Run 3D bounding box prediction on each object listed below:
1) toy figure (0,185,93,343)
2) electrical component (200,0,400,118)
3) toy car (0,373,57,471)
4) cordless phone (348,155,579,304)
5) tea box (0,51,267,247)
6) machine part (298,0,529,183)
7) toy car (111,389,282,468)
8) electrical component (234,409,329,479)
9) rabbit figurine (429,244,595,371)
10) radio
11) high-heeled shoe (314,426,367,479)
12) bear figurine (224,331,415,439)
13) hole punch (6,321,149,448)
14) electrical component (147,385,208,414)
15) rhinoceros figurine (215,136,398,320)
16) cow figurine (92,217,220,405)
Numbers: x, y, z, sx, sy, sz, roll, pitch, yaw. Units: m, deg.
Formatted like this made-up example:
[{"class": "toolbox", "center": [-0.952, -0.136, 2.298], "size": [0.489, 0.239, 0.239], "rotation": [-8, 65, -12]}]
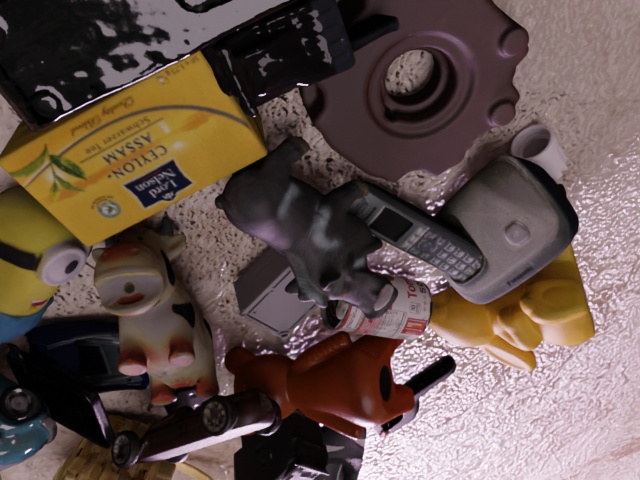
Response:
[{"class": "toy figure", "center": [-0.270, 0.030, 0.467], "size": [0.180, 0.082, 0.089], "rotation": [-40, 125, 23]}, {"class": "electrical component", "center": [-0.011, -0.127, 0.335], "size": [0.119, 0.075, 0.047], "rotation": [-29, 124, -5]}, {"class": "toy car", "center": [-0.349, 0.177, 0.523], "size": [0.161, 0.103, 0.109], "rotation": [36, 136, -9]}, {"class": "cordless phone", "center": [0.123, -0.029, 0.501], "size": [0.184, 0.089, 0.146], "rotation": [25, 139, -11]}, {"class": "tea box", "center": [-0.138, -0.078, 0.414], "size": [0.170, 0.068, 0.098], "rotation": [-27, 128, 9]}, {"class": "machine part", "center": [0.073, -0.129, 0.427], "size": [0.179, 0.056, 0.179], "rotation": [-5, 130, -6]}, {"class": "toy car", "center": [-0.135, 0.202, 0.575], "size": [0.202, 0.053, 0.089], "rotation": [-25, 155, 26]}, {"class": "electrical component", "center": [-0.057, 0.274, 0.691], "size": [0.058, 0.115, 0.134], "rotation": [34, 113, -30]}, {"class": "rabbit figurine", "center": [0.209, 0.075, 0.608], "size": [0.173, 0.122, 0.162], "rotation": [-16, 141, 19]}, {"class": "radio", "center": [-0.089, -0.159, 0.316], "size": [0.230, 0.131, 0.073], "rotation": [-25, 127, 8]}, {"class": "high-heeled shoe", "center": [0.023, 0.365, 0.763], "size": [0.086, 0.145, 0.248], "rotation": [5, 129, -17]}, {"class": "bear figurine", "center": [-0.004, 0.166, 0.629], "size": [0.196, 0.120, 0.132], "rotation": [-11, 180, 29]}, {"class": "hole punch", "center": [-0.250, 0.140, 0.568], "size": [0.116, 0.092, 0.142], "rotation": [19, 137, 12]}, {"class": "electrical component", "center": [-0.164, 0.197, 0.649], "size": [0.078, 0.045, 0.102], "rotation": [-5, 130, -7]}, {"class": "rhinoceros figurine", "center": [-0.001, -0.001, 0.468], "size": [0.190, 0.112, 0.073], "rotation": [40, 141, -28]}, {"class": "cow figurine", "center": [-0.152, 0.066, 0.509], "size": [0.085, 0.127, 0.194], "rotation": [-13, 145, -3]}]
